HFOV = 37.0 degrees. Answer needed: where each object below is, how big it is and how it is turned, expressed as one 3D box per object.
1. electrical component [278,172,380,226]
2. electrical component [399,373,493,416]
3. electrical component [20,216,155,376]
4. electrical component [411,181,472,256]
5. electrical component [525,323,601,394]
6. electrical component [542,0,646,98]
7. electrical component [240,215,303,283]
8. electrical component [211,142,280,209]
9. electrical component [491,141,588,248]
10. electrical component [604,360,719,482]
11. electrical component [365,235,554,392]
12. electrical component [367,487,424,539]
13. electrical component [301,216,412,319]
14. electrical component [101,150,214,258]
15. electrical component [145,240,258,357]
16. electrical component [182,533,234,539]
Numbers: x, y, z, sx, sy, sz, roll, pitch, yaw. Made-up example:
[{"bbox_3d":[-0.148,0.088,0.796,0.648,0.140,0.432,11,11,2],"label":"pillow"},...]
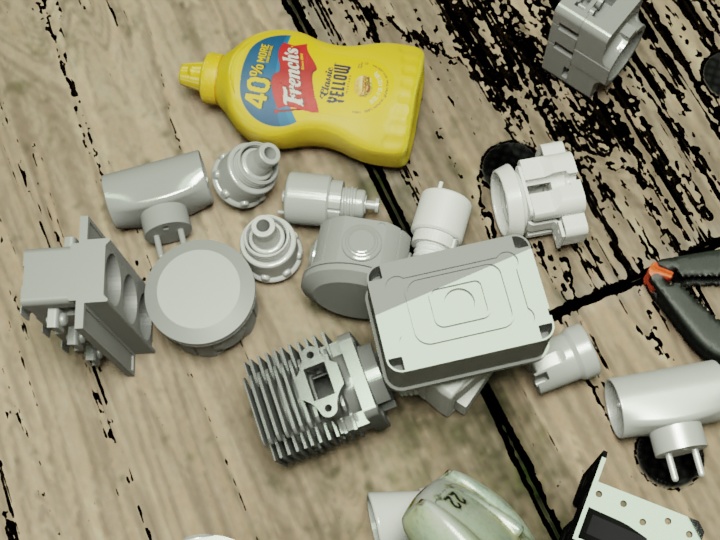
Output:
[{"bbox_3d":[-0.024,-0.053,0.826,0.078,0.040,0.040,6,70,4],"label":"electrical component"},{"bbox_3d":[0.068,0.061,0.768,0.061,0.061,0.096,40,76,15],"label":"electrical component"},{"bbox_3d":[-0.191,0.023,0.761,0.063,0.121,0.078,-4,70,3],"label":"electrical component"},{"bbox_3d":[0.058,-0.026,0.813,0.040,0.040,0.078,15,71,8],"label":"electrical component"},{"bbox_3d":[0.145,0.065,0.777,0.046,0.040,0.040,-23,70,0],"label":"electrical component"},{"bbox_3d":[0.184,-0.182,0.840,0.056,0.089,0.050,36,75,14],"label":"electrical component"},{"bbox_3d":[-0.069,-0.021,0.804,0.048,0.062,0.048,-1,69,2],"label":"electrical component"},{"bbox_3d":[-0.082,-0.078,0.822,0.048,0.062,0.048,11,68,-28],"label":"electrical component"},{"bbox_3d":[0.133,-0.055,0.812,0.057,0.058,0.078,-10,69,-5],"label":"electrical component"},{"bbox_3d":[0.220,0.108,0.755,0.077,0.043,0.079,-10,70,-2],"label":"electrical component"},{"bbox_3d":[0.065,0.030,0.715,0.113,0.057,0.078,-12,70,-3],"label":"electrical component"},{"bbox_3d":[0.041,0.168,0.741,0.065,0.044,0.044,-11,69,-7],"label":"electrical component"},{"bbox_3d":[0.000,0.000,0.785,0.080,0.080,0.051,8,64,5],"label":"electrical component"},{"bbox_3d":[-0.152,-0.046,0.827,0.077,0.043,0.079,-15,70,-4],"label":"electrical component"},{"bbox_3d":[-0.115,0.022,0.796,0.080,0.051,0.080,-1,69,2],"label":"electrical component"},{"bbox_3d":[-0.104,0.217,0.722,0.080,0.051,0.080,-1,69,2],"label":"electrical component"}]
